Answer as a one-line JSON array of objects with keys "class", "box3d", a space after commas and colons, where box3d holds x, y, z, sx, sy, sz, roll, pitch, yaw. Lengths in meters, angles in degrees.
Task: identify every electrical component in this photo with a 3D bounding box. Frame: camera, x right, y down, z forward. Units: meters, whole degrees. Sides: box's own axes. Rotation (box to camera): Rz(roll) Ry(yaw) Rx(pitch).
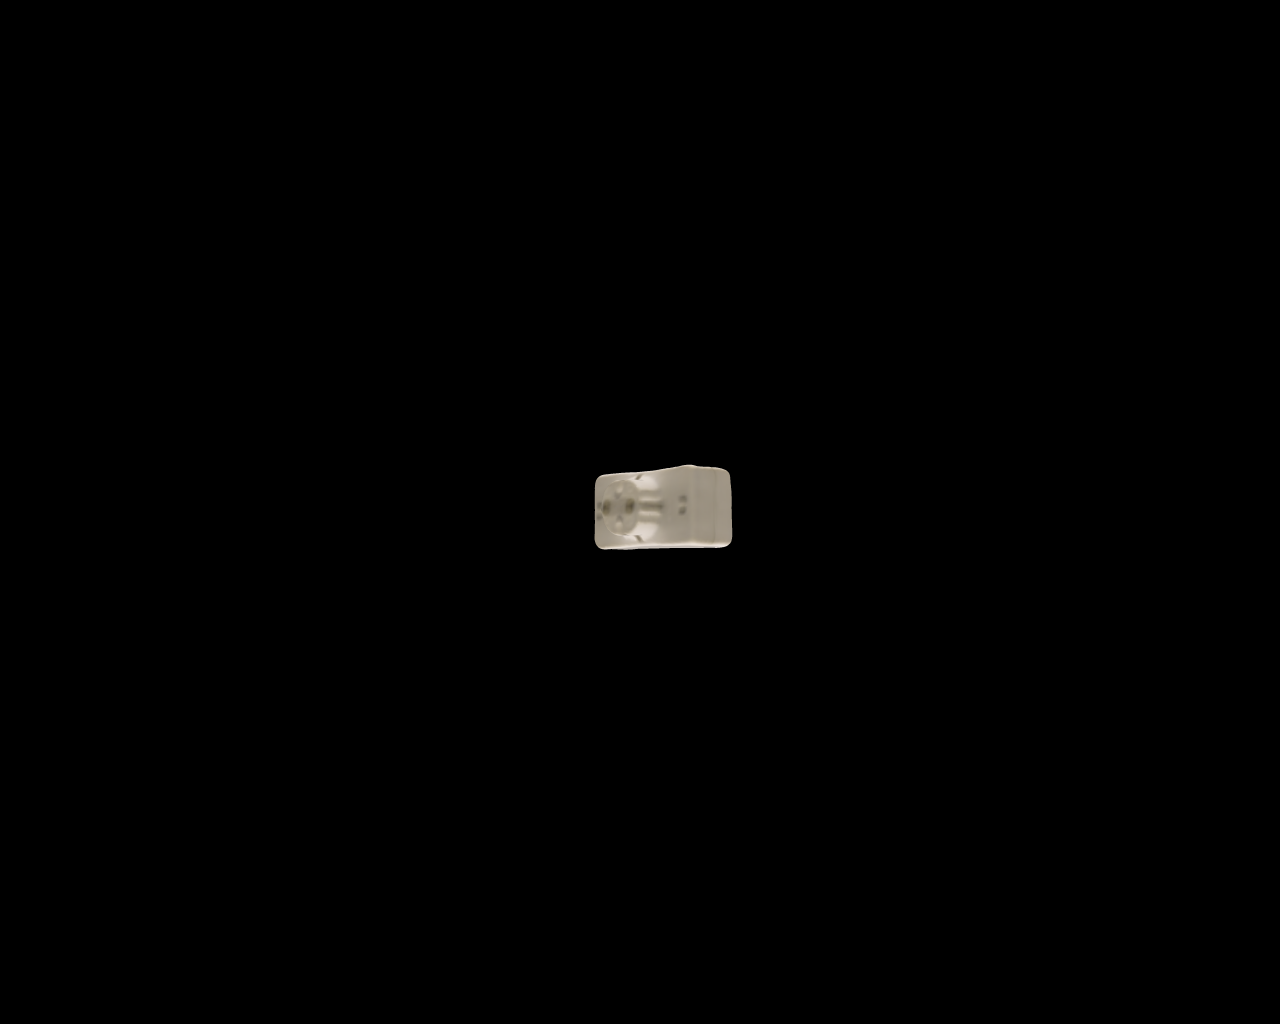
[{"class": "electrical component", "box3d": [0.001, -0.003, 0.650, 0.083, 0.047, 0.076, -4, -6, 43]}]
